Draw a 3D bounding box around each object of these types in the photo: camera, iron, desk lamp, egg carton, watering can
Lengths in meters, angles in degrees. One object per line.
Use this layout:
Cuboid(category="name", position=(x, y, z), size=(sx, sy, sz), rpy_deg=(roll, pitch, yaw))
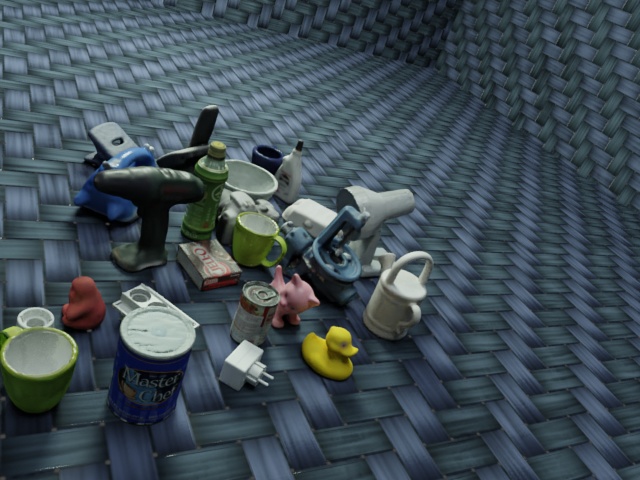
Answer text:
Cuboid(category="camera", position=(-0.183, -0.068, 1.313), size=(0.144, 0.101, 0.136), rpy_deg=(-7, 41, -40))
Cuboid(category="iron", position=(-0.413, -0.144, 1.245), size=(0.118, 0.141, 0.258), rpy_deg=(23, 30, 3))
Cuboid(category="desk lamp", position=(0.121, -0.026, 1.328), size=(0.204, 0.213, 0.117), rpy_deg=(0, 36, -33))
Cuboid(category="egg carton", position=(-0.016, -0.041, 1.408), size=(0.150, 0.069, 0.107), rpy_deg=(28, 30, 11))
Cuboid(category="watering can", position=(0.161, 0.097, 1.172), size=(0.101, 0.194, 0.172), rpy_deg=(-11, 43, -43))

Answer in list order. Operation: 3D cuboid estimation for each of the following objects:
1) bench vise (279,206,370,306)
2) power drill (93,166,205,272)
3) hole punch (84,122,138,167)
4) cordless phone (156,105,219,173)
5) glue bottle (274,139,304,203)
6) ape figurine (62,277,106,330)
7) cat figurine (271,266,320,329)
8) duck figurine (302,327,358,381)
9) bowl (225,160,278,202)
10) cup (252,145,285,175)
Cuboid(category="bench vise", position=(0.008, 0.009, 1.190), size=(0.207, 0.220, 0.121), rpy_deg=(24, 30, 4))
Cuboid(category="power drill", position=(-0.327, -0.047, 1.076), size=(0.075, 0.208, 0.230), rpy_deg=(37, 33, 26))
Cuboid(category="hole punch", position=(-0.491, -0.222, 1.372), size=(0.101, 0.091, 0.109), rpy_deg=(25, 30, 7))
Cuboid(category="cordless phone", position=(-0.323, -0.253, 1.436), size=(0.094, 0.185, 0.148), rpy_deg=(31, 31, 17))
Cuboid(category="glue bottle", position=(-0.075, -0.185, 1.500), size=(0.078, 0.173, 0.037), rpy_deg=(33, 32, 19))
Cuboid(category="ape figurine", position=(-0.382, 0.096, 0.923), size=(0.076, 0.092, 0.078), rpy_deg=(23, 30, 2))
Cuboid(category="cat figurine", position=(-0.058, 0.103, 1.097), size=(0.067, 0.118, 0.127), rpy_deg=(-3, 38, -36))
Cuboid(category="duck figurine", position=(0.022, 0.193, 1.035), size=(0.104, 0.086, 0.078), rpy_deg=(31, 31, 16))
Cuboid(category="bowl", position=(-0.193, -0.130, 1.432), size=(0.167, 0.075, 0.167), rpy_deg=(16, 30, -9))
Cuboid(category="cup", position=(-0.147, -0.204, 1.563), size=(0.091, 0.095, 0.118), rpy_deg=(20, 30, -3))
